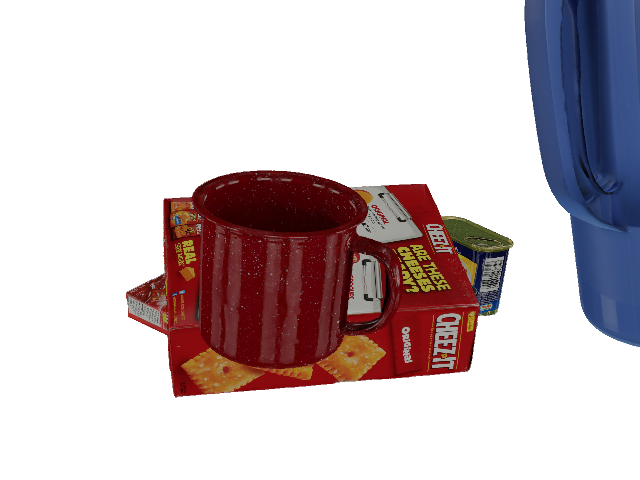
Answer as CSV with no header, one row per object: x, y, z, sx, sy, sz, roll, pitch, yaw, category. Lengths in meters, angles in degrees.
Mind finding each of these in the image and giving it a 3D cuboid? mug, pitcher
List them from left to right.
-0.012,0.018,0.572,0.117,0.081,0.093,11,24,14,mug
0.181,-0.064,0.565,0.149,0.243,0.145,-6,22,6,pitcher

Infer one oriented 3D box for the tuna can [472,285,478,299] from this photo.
0.104,0.060,0.992,0.086,0.034,0.086,1,14,0,tuna can

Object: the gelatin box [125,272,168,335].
-0.125,0.055,1.000,0.073,0.030,0.089,21,33,35,gelatin box

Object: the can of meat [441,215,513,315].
0.160,0.029,1.190,0.057,0.084,0.102,-7,23,-37,can of meat

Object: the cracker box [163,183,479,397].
-0.008,0.033,0.796,0.213,0.072,0.164,-3,35,-8,cracker box
